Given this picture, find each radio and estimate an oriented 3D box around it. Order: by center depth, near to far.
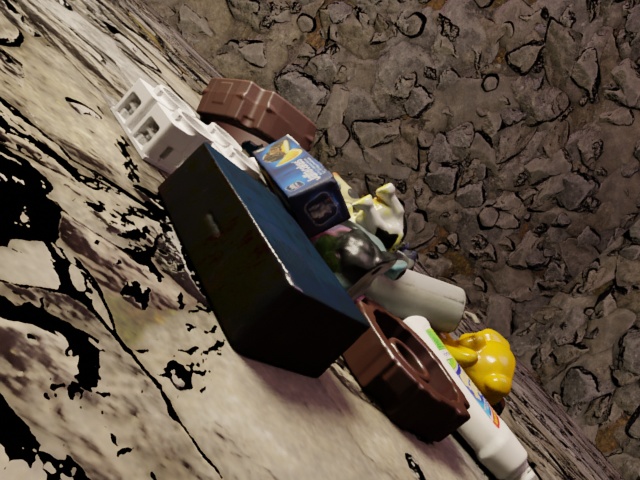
[{"bbox_3d":[-0.056,0.015,0.506,0.131,0.073,0.230,36,14,-48],"label":"radio"}]

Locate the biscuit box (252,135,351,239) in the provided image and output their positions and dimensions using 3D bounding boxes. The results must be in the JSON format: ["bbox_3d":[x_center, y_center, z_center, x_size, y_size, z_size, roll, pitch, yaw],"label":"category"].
[{"bbox_3d":[-0.029,-0.072,0.674,0.062,0.059,0.203,67,-8,-28],"label":"biscuit box"}]

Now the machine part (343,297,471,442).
[{"bbox_3d":[0.092,0.147,0.618,0.179,0.056,0.179,43,10,-9],"label":"machine part"}]

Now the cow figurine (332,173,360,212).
[{"bbox_3d":[0.077,-0.034,1.081,0.194,0.085,0.127,48,3,-46],"label":"cow figurine"}]

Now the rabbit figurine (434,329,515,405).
[{"bbox_3d":[0.215,0.195,0.868,0.173,0.121,0.162,32,16,8],"label":"rabbit figurine"}]

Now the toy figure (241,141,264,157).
[{"bbox_3d":[-0.102,-0.143,1.051,0.154,0.064,0.058,32,40,-52],"label":"toy figure"}]

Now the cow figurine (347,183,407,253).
[{"bbox_3d":[0.073,-0.019,0.827,0.098,0.068,0.167,61,-22,-1],"label":"cow figurine"}]

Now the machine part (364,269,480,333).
[{"bbox_3d":[0.132,0.083,0.827,0.243,0.079,0.079,18,13,-7],"label":"machine part"}]

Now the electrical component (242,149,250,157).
[{"bbox_3d":[-0.143,-0.121,0.835,0.102,0.045,0.078,37,40,-30],"label":"electrical component"}]

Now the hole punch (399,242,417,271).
[{"bbox_3d":[0.163,0.065,1.156,0.092,0.116,0.142,55,11,13],"label":"hole punch"}]

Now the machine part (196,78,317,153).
[{"bbox_3d":[-0.124,-0.228,1.057,0.201,0.087,0.201,20,-5,42],"label":"machine part"}]

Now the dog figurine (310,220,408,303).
[{"bbox_3d":[-0.002,-0.002,0.731,0.219,0.108,0.191,44,10,23],"label":"dog figurine"}]

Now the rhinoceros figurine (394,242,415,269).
[{"bbox_3d":[0.116,0.051,1.015,0.190,0.112,0.073,26,-13,-26],"label":"rhinoceros figurine"}]

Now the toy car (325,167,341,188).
[{"bbox_3d":[-0.049,-0.096,0.998,0.162,0.109,0.103,31,-14,1],"label":"toy car"}]

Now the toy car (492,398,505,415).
[{"bbox_3d":[0.261,0.238,0.983,0.202,0.053,0.089,46,12,2],"label":"toy car"}]
